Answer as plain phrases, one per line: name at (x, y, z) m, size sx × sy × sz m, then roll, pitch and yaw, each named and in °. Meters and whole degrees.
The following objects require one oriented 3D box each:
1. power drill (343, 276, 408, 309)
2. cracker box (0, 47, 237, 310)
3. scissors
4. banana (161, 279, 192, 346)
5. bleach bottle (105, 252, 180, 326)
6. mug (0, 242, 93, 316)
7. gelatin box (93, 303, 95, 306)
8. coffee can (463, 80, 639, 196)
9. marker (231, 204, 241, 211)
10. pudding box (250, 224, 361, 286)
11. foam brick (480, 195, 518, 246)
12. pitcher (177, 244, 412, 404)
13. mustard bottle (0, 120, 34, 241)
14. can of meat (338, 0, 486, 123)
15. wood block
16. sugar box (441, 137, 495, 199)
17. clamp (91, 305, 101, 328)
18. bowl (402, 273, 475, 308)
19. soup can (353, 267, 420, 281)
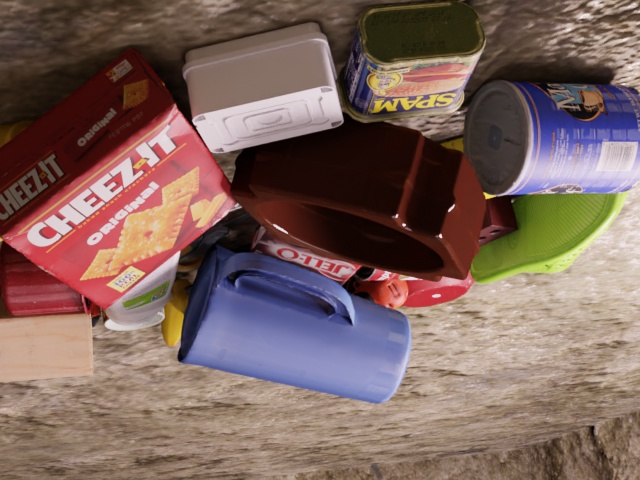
power drill at (0.009, 0.100, 1.350) m, size 0.187 × 0.057 × 0.185 m, roll -35°, pitch -175°, yaw -16°
cracker box at (-0.166, -0.039, 0.874) m, size 0.164 × 0.072 × 0.213 m, roll -39°, pitch 161°, yaw -4°
scissors at (-0.108, -0.004, 1.179) m, size 0.202 × 0.016 × 0.096 m, roll -19°, pitch 157°, yaw 16°
banana at (-0.177, 0.087, 1.328) m, size 0.037 × 0.069 × 0.198 m, roll 12°, pitch 166°, yaw -10°
bleach bottle at (-0.199, 0.034, 1.114) m, size 0.102 × 0.068 × 0.251 m, roll -22°, pitch 159°, yaw -20°
mug at (-0.280, 0.033, 1.103) m, size 0.081 × 0.093 × 0.117 m, roll -4°, pitch -175°, yaw -5°
gelatin box at (-0.305, 0.060, 1.237) m, size 0.089 × 0.030 × 0.073 m, roll -8°, pitch 161°, yaw -8°
coffee can at (0.216, -0.092, 0.971) m, size 0.140 × 0.103 × 0.103 m, roll -2°, pitch 159°, yaw -24°
marker at (-0.071, -0.045, 1.080) m, size 0.121 × 0.020 × 0.020 m, roll -17°, pitch 160°, yaw 19°
pudding box at (-0.007, 0.001, 1.132) m, size 0.113 × 0.039 × 0.090 m, roll 22°, pitch 148°, yaw -11°
foam brick at (0.178, -0.024, 1.224) m, size 0.052 × 0.051 × 0.078 m, roll 8°, pitch 153°, yaw -43°
pitcher at (-0.023, 0.095, 1.164) m, size 0.242 × 0.145 × 0.149 m, roll 17°, pitch -175°, yaw -14°
mustard bottle at (-0.273, -0.050, 0.900) m, size 0.096 × 0.058 × 0.192 m, roll 5°, pitch 156°, yaw -40°
can of meat at (0.071, -0.140, 0.832) m, size 0.102 × 0.057 × 0.084 m, roll -7°, pitch 158°, yaw -11°
wood block at (-0.353, 0.094, 1.154) m, size 0.206 × 0.091 × 0.090 m, roll -3°, pitch 124°, yaw -11°
sugar box at (0.144, -0.068, 1.091) m, size 0.176 × 0.048 × 0.093 m, roll -14°, pitch 160°, yaw 13°
clamp at (-0.354, 0.106, 1.332) m, size 0.164 × 0.036 × 0.210 m, roll 8°, pitch 157°, yaw -44°
bowl at (0.146, 0.050, 1.412) m, size 0.162 × 0.055 × 0.162 m, roll -10°, pitch 161°, yaw -4°
soup can at (0.091, 0.014, 1.262) m, size 0.102 × 0.068 × 0.069 m, roll 1°, pitch 158°, yaw -32°
